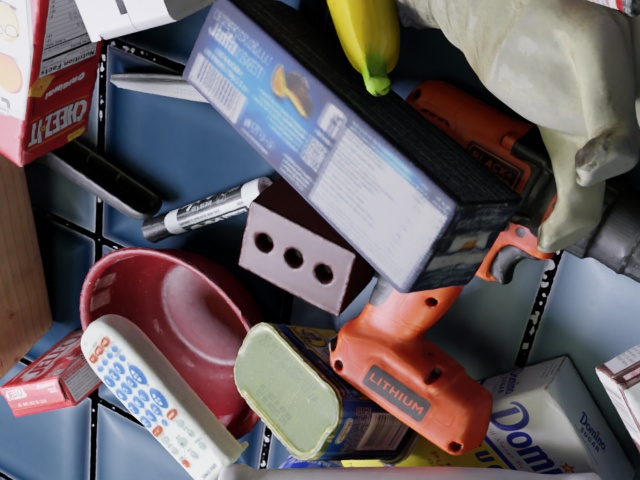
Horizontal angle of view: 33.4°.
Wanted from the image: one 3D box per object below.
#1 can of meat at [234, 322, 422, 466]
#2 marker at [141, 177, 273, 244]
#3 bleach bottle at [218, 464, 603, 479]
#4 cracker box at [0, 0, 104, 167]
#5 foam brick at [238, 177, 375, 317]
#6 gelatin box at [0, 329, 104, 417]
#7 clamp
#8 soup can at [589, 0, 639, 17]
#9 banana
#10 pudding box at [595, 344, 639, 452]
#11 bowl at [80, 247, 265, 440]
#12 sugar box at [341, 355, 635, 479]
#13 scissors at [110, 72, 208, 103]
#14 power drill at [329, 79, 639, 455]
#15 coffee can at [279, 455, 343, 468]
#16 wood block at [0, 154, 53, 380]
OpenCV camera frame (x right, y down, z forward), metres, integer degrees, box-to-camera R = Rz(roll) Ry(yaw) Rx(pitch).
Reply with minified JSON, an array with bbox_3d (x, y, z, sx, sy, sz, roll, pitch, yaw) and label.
[{"bbox_3d":[0.005,0.097,0.679,0.102,0.083,0.057,42,111,40],"label":"can of meat"},{"bbox_3d":[-0.080,-0.019,0.736,0.121,0.020,0.020,-17,107,38],"label":"marker"},{"bbox_3d":[0.071,0.168,0.626,0.251,0.068,0.102,-8,141,14],"label":"bleach bottle"},{"bbox_3d":[-0.200,-0.178,0.631,0.164,0.072,0.214,34,130,17],"label":"cracker box"},{"bbox_3d":[-0.004,0.001,0.677,0.078,0.051,0.053,26,127,17],"label":"foam brick"},{"bbox_3d":[-0.193,0.099,0.829,0.073,0.089,0.030,-14,108,37],"label":"gelatin box"},{"bbox_3d":[-0.209,-0.081,0.769,0.210,0.036,0.164,-4,118,37],"label":"clamp"},{"bbox_3d":[0.094,-0.140,0.437,0.102,0.068,0.068,25,127,20],"label":"soup can"},{"bbox_3d":[0.014,-0.169,0.556,0.037,0.070,0.198,-14,91,-7],"label":"banana"},{"bbox_3d":[0.217,0.098,0.576,0.090,0.039,0.113,-30,102,3],"label":"pudding box"},{"bbox_3d":[-0.093,0.066,0.770,0.162,0.055,0.162,16,124,24],"label":"bowl"},{"bbox_3d":[0.103,0.144,0.697,0.177,0.048,0.093,-25,102,40],"label":"sugar box"},{"bbox_3d":[-0.046,-0.076,0.682,0.202,0.016,0.096,-5,113,34],"label":"scissors"},{"bbox_3d":[0.098,0.027,0.602,0.185,0.057,0.188,34,115,21],"label":"power drill"},{"bbox_3d":[-0.019,0.231,0.763,0.103,0.140,0.103,16,124,24],"label":"coffee can"},{"bbox_3d":[-0.273,0.008,0.802,0.091,0.090,0.206,25,139,19],"label":"wood block"}]
